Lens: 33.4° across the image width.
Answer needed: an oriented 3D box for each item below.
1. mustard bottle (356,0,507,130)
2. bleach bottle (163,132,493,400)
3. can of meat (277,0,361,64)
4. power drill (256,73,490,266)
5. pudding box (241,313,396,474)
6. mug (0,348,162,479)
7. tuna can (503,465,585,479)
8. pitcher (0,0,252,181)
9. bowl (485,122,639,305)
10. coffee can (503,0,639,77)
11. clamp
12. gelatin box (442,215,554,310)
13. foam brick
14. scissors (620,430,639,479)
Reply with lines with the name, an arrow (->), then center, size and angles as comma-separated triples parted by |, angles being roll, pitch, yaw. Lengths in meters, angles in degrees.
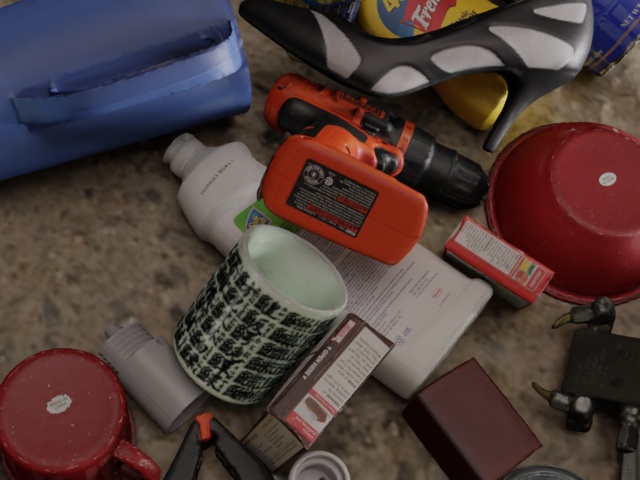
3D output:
mustard bottle -> 0.088, -0.181, 0.870 | 0.192, 0.058, 0.096 | 39, 73, 10
bleach bottle -> -0.005, 0.001, 0.773 | 0.251, 0.068, 0.102 | 38, 67, 11
can of meat -> -0.007, -0.208, 0.855 | 0.057, 0.084, 0.102 | -16, 71, -17
power drill -> 0.038, -0.048, 0.752 | 0.184, 0.057, 0.187 | 23, 20, -3
pudding box -> -0.004, 0.102, 0.700 | 0.039, 0.114, 0.090 | 40, 67, 5
mug -> -0.154, 0.125, 0.684 | 0.117, 0.081, 0.093 | 31, 65, 6
tuna can -> 0.151, 0.195, 0.715 | 0.086, 0.034, 0.086 | -2, 59, 2
pitcher -> -0.176, -0.116, 0.758 | 0.242, 0.149, 0.145 | -21, 72, -14
bowl -> 0.213, -0.033, 0.825 | 0.162, 0.055, 0.162 | 3, 66, -8
coffee can -> 0.206, -0.216, 0.868 | 0.140, 0.103, 0.102 | 38, 66, -1
clamp -> -0.069, 0.200, 0.687 | 0.120, 0.039, 0.171 | -14, 63, -20
gelatin box -> 0.127, 0.017, 0.771 | 0.073, 0.089, 0.030 | 34, 88, 8
foam brick -> 0.103, 0.130, 0.737 | 0.051, 0.053, 0.078 | -32, 76, -20
scissors -> 0.195, 0.206, 0.737 | 0.096, 0.016, 0.202 | -1, 66, -9
